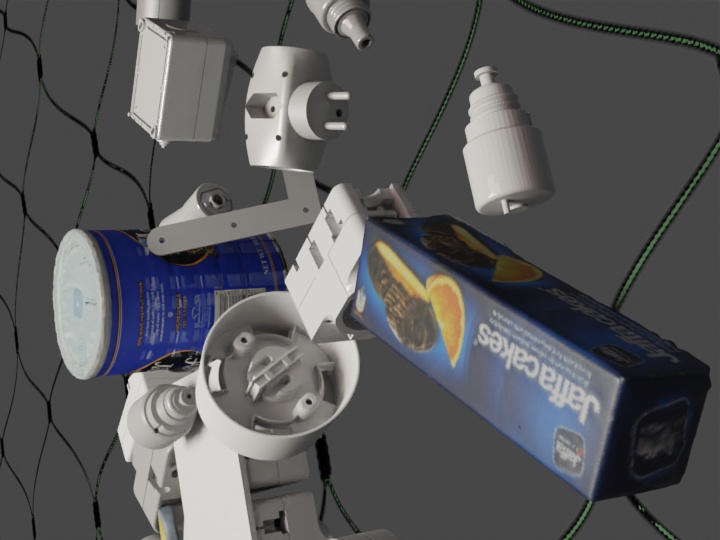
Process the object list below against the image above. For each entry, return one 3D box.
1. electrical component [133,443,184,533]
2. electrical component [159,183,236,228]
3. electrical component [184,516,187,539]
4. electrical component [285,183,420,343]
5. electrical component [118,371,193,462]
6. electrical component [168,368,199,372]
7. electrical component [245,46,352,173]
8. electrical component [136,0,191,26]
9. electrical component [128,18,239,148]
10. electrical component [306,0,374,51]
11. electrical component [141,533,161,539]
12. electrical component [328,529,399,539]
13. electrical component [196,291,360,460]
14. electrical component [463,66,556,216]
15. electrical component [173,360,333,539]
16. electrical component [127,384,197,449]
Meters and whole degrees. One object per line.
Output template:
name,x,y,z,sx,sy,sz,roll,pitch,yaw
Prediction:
electrical component,-0.149,0.158,0.879,0.059,0.054,0.095,44,128,47
electrical component,-0.125,-0.039,0.841,0.065,0.044,0.044,-40,59,45
electrical component,-0.114,0.170,0.835,0.043,0.043,0.081,15,104,56
electrical component,0.000,0.000,0.639,0.089,0.050,0.055,-60,45,40
electrical component,-0.179,0.109,0.927,0.075,0.047,0.083,61,139,42
electrical component,-0.148,0.037,0.849,0.043,0.079,0.077,-20,73,25
electrical component,-0.034,-0.102,0.691,0.079,0.043,0.077,9,94,45
electrical component,-0.161,-0.209,0.882,0.043,0.043,0.081,29,116,53
electrical component,-0.137,-0.140,0.832,0.062,0.061,0.096,39,124,49
electrical component,-0.009,-0.158,0.657,0.061,0.035,0.035,61,139,32
electrical component,-0.168,0.253,0.923,0.055,0.045,0.045,3,94,58
electrical component,0.008,0.215,0.620,0.138,0.074,0.052,54,135,41
electrical component,-0.055,0.069,0.691,0.099,0.099,0.064,66,148,30
electrical component,0.071,-0.063,0.534,0.040,0.040,0.078,-30,67,54
electrical component,-0.077,0.161,0.761,0.105,0.060,0.186,-29,68,54
electrical component,-0.133,0.098,0.747,0.078,0.040,0.040,-36,62,52
